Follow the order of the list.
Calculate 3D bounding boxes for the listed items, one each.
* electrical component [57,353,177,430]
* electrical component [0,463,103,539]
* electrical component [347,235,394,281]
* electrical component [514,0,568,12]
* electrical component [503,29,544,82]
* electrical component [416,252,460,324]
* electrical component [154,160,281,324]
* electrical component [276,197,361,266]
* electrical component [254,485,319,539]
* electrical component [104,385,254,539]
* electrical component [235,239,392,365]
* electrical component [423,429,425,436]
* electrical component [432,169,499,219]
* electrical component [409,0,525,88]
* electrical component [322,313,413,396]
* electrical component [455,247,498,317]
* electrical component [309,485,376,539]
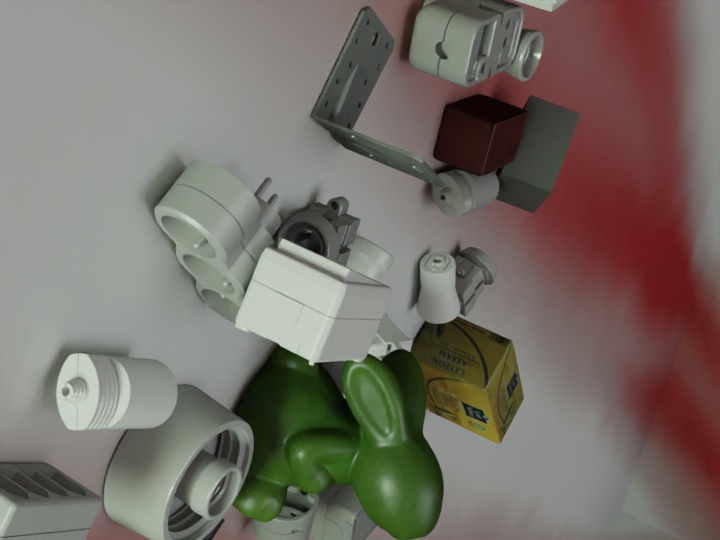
[{"bbox_3d":[-0.148,0.072,0.634,0.043,0.043,0.081,-67,156,3],"label":"electrical component"},{"bbox_3d":[-0.199,0.152,0.600,0.075,0.047,0.083,-64,158,0],"label":"electrical component"},{"bbox_3d":[0.000,0.000,0.886,0.046,0.040,0.040,-58,156,-5],"label":"electrical component"},{"bbox_3d":[0.154,-0.275,0.884,0.150,0.089,0.061,-40,146,-45],"label":"electrical component"},{"bbox_3d":[0.118,-0.191,0.917,0.044,0.065,0.044,-45,149,-38],"label":"electrical component"},{"bbox_3d":[0.077,0.015,1.062,0.044,0.044,0.065,-46,145,-38],"label":"electrical component"},{"bbox_3d":[-0.075,-0.026,0.683,0.073,0.052,0.138,-56,156,-21],"label":"electrical component"},{"bbox_3d":[-0.032,-0.020,0.791,0.055,0.048,0.066,-23,134,-67],"label":"electrical component"},{"bbox_3d":[-0.066,0.209,0.929,0.055,0.055,0.047,-41,150,-44],"label":"electrical component"},{"bbox_3d":[-0.117,0.141,0.744,0.108,0.060,0.108,-47,150,-37],"label":"electrical component"},{"bbox_3d":[-0.024,0.020,0.688,0.096,0.062,0.061,7,106,-67],"label":"electrical component"},{"bbox_3d":[0.010,0.169,1.020,0.079,0.077,0.044,-60,156,-11],"label":"electrical component"},{"bbox_3d":[0.095,-0.074,1.010,0.081,0.043,0.043,-23,132,-57],"label":"electrical component"},{"bbox_3d":[0.082,-0.186,0.854,0.095,0.059,0.053,-34,141,-51],"label":"electrical component"},{"bbox_3d":[-0.002,0.104,0.940,0.063,0.078,0.121,-7,123,-30],"label":"electrical component"},{"bbox_3d":[0.111,0.009,1.123,0.055,0.048,0.066,-47,151,-20],"label":"electrical component"},{"bbox_3d":[-0.008,0.221,1.053,0.096,0.061,0.061,-39,145,-47],"label":"electrical component"}]
